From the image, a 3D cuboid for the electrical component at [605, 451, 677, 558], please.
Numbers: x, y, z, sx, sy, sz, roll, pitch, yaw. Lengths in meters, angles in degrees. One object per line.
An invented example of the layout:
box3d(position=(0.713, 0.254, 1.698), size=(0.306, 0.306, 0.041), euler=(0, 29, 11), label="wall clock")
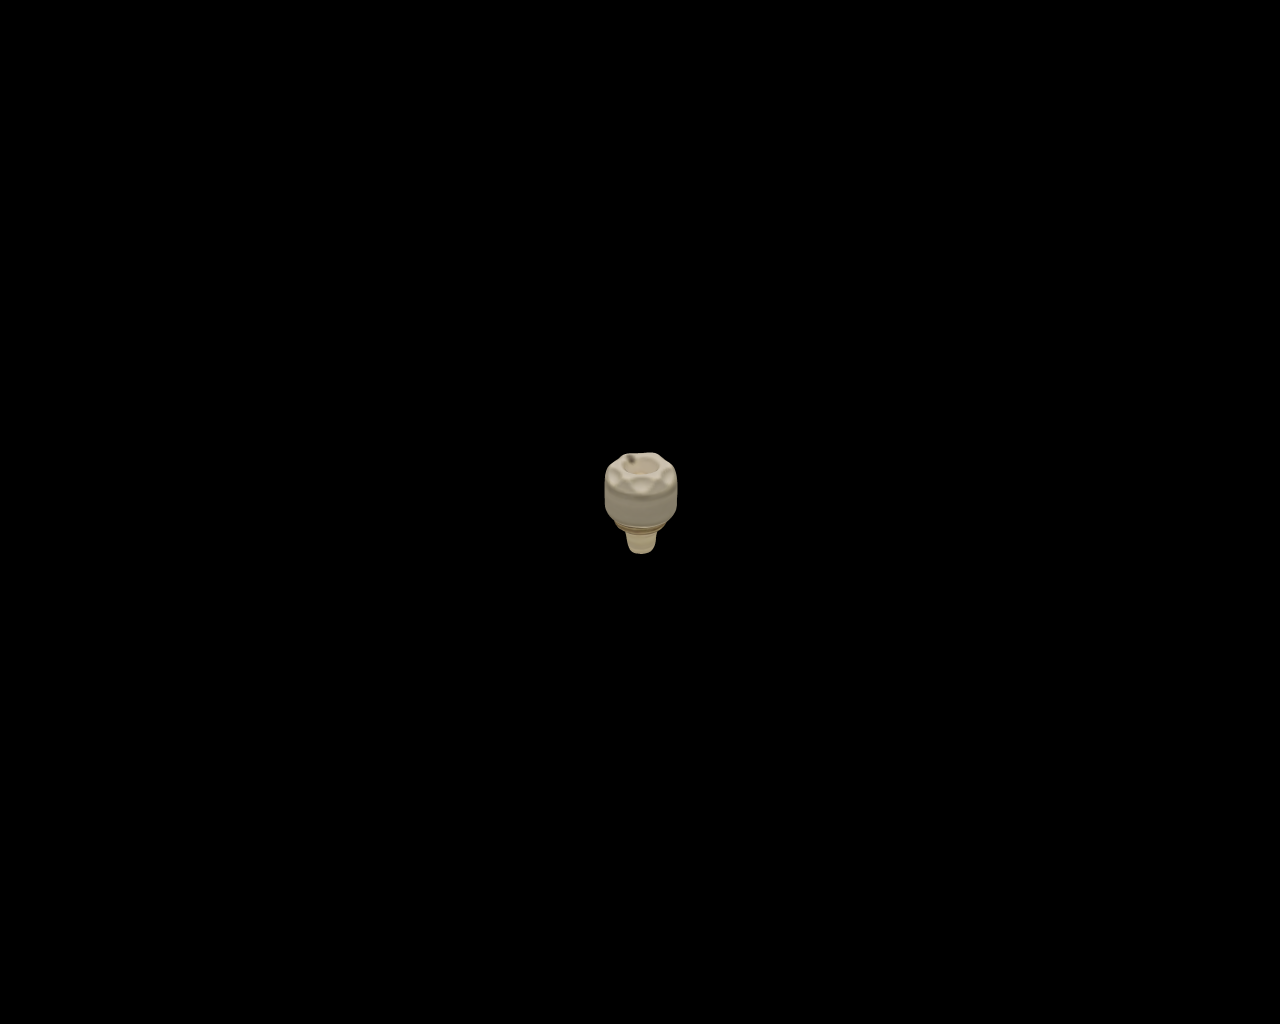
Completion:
box3d(position=(0.001, -0.003, 0.650), size=(0.043, 0.062, 0.043), euler=(0, 31, 0), label="electrical component")
